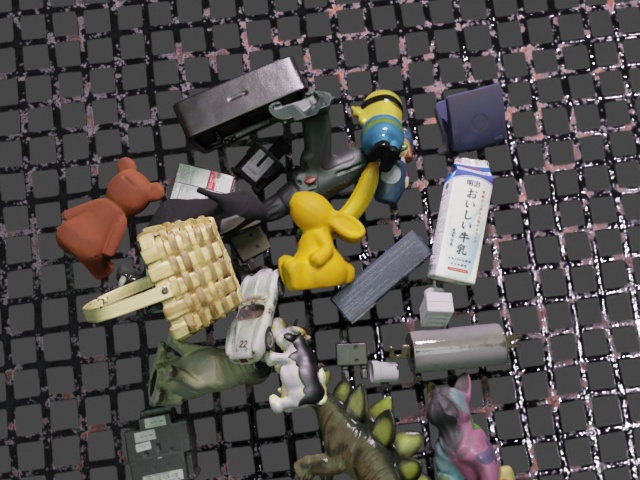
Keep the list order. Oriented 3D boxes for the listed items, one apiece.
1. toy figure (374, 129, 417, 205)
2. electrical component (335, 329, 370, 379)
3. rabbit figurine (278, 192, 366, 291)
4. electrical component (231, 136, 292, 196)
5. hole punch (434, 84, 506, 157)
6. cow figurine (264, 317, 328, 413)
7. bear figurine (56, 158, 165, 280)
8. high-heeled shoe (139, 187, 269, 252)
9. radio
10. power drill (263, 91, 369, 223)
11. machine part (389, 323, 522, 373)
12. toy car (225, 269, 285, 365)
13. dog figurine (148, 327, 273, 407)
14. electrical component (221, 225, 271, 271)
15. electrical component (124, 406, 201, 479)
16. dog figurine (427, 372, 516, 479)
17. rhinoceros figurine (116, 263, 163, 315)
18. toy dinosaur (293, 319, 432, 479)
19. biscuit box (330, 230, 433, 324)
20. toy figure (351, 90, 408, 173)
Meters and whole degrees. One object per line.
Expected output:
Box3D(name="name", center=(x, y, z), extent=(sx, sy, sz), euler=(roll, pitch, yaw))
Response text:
Box3D(name="toy figure", center=(0.144, -0.143, 1.017), extent=(0.064, 0.058, 0.154), euler=(17, 82, -15))
Box3D(name="electrical component", center=(0.061, 0.211, 0.996), extent=(0.063, 0.021, 0.094), euler=(-4, 83, -2))
Box3D(name="rabbit figurine", center=(-0.002, -0.003, 0.941), extent=(0.162, 0.122, 0.173), euler=(-9, 86, 2))
Box3D(name="electrical component", center=(-0.102, -0.148, 1.018), extent=(0.119, 0.048, 0.075), euler=(-44, 87, -3))
Box3D(name="hole punch", center=(0.288, -0.227, 1.014), extent=(0.142, 0.092, 0.115), euler=(-16, 88, -6))
Box3D(name="cow figurine", center=(-0.041, 0.207, 0.926), extent=(0.098, 0.068, 0.167), euler=(-17, 64, 17))
Box3D(name="bear figurine", center=(-0.382, -0.043, 0.983), extent=(0.120, 0.132, 0.196), euler=(37, 67, 1))
Box3D(name="high-heeled shoe", center=(-0.214, -0.021, 0.981), extent=(0.145, 0.249, 0.086), euler=(24, 47, -37))
Box3D(name="radio", center=(-0.139, -0.241, 0.984), extent=(0.230, 0.131, 0.073), euler=(-23, 86, -4))
Box3D(name="power drill", center=(-0.029, -0.146, 0.958), extent=(0.232, 0.086, 0.207), euler=(-22, 125, -9))
Box3D(name="machine part", center=(0.246, 0.197, 0.974), extent=(0.243, 0.079, 0.079), euler=(-6, 84, -2))
Box3D(name="toy car", center=(-0.112, 0.126, 0.939), extent=(0.074, 0.056, 0.202), euler=(-10, 42, 18))
Box3D(name="dog figurine", center=(-0.196, 0.245, 0.963), extent=(0.190, 0.172, 0.121), euler=(16, 52, -26))
Box3D(name="electrical component", center=(-0.139, 0.009, 1.004), extent=(0.078, 0.045, 0.102), euler=(-35, 87, -20))
Box3D(name="electrical component", center=(-0.280, 0.364, 0.958), extent=(0.115, 0.058, 0.134), euler=(-9, 84, -4))
Box3D(name="dog figurine", center=(0.257, 0.352, 0.946), extent=(0.108, 0.191, 0.219), euler=(-26, 55, 32))
Box3D(name="rhinoceros figurine", center=(-0.278, 0.091, 0.983), extent=(0.190, 0.073, 0.112), euler=(29, 95, 0))
Box3D(name="toy dinosaur", center=(0.061, 0.354, 0.923), extent=(0.198, 0.105, 0.472), euler=(-46, 71, 7))
Box3D(name="biscuit box", center=(0.114, 0.067, 0.993), extent=(0.203, 0.059, 0.063), euler=(-39, 85, -4))
Box3D(name="toy figure", center=(0.115, -0.201, 0.975), extent=(0.089, 0.180, 0.082), euler=(-21, 128, 16))
